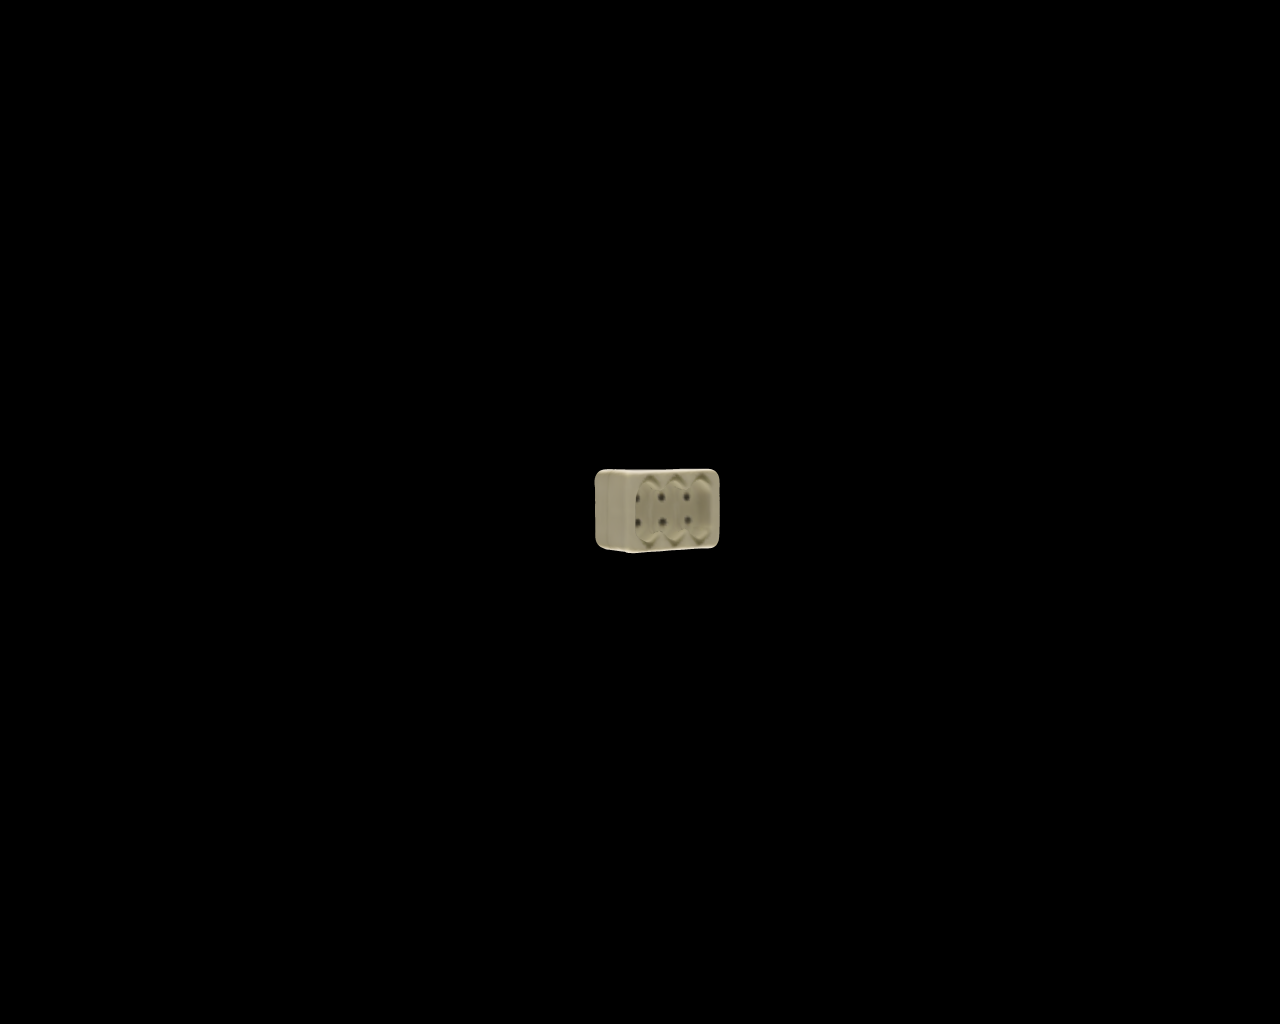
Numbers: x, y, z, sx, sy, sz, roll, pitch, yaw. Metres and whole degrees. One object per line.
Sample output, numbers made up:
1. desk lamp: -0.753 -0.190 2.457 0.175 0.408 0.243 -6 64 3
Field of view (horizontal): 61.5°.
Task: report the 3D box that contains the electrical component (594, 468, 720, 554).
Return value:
1. electrical component: 0.001 -0.003 0.650 0.066 0.047 0.076 -2 4 -31
